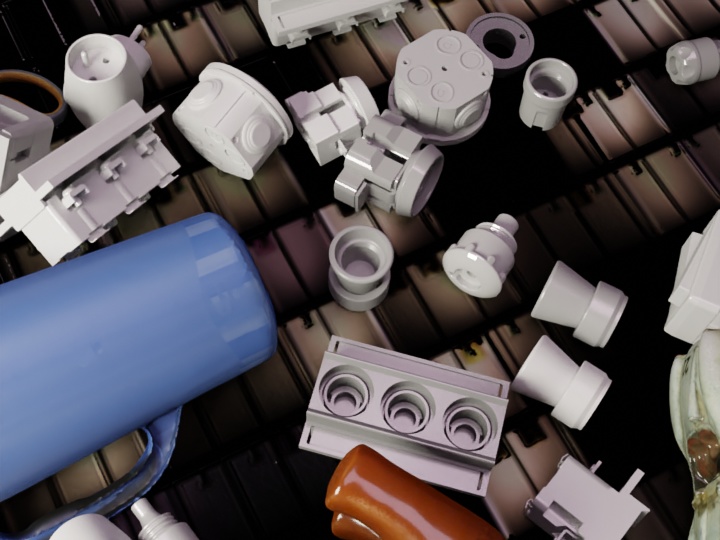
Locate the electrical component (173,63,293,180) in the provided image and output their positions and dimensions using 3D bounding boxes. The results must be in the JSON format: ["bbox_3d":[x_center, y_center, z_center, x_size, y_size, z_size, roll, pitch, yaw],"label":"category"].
[{"bbox_3d":[-0.094,-0.109,0.794,0.080,0.080,0.051,33,72,12],"label":"electrical component"}]

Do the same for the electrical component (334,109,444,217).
[{"bbox_3d":[0.025,-0.074,0.795,0.057,0.058,0.078,28,66,13],"label":"electrical component"}]

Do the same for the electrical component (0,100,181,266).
[{"bbox_3d":[-0.186,-0.060,0.751,0.063,0.079,0.121,52,42,-9],"label":"electrical component"}]

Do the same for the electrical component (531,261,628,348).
[{"bbox_3d":[0.155,0.025,0.760,0.055,0.045,0.045,27,66,9],"label":"electrical component"}]

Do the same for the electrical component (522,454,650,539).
[{"bbox_3d":[0.145,0.158,0.699,0.064,0.042,0.081,37,68,18],"label":"electrical component"}]

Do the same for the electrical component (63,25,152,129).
[{"bbox_3d":[-0.183,-0.149,0.809,0.044,0.077,0.079,23,65,8],"label":"electrical component"}]

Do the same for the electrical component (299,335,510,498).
[{"bbox_3d":[0.029,0.099,0.708,0.121,0.063,0.078,15,65,4],"label":"electrical component"}]

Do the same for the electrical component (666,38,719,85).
[{"bbox_3d":[0.280,-0.170,0.865,0.061,0.035,0.035,-14,66,-11],"label":"electrical component"}]

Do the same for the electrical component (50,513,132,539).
[{"bbox_3d":[-0.165,0.204,0.655,0.077,0.043,0.079,40,101,41],"label":"electrical component"}]

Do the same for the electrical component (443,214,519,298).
[{"bbox_3d":[0.093,-0.014,0.777,0.048,0.048,0.062,32,60,12],"label":"electrical component"}]

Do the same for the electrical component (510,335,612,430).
[{"bbox_3d":[0.137,0.077,0.734,0.055,0.045,0.045,33,67,12],"label":"electrical component"}]

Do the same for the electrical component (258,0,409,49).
[{"bbox_3d":[-0.020,-0.226,0.861,0.121,0.063,0.078,-18,67,-11],"label":"electrical component"}]

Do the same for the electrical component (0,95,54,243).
[{"bbox_3d":[-0.301,-0.091,0.764,0.150,0.089,0.061,25,27,9],"label":"electrical component"}]

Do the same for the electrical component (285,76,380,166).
[{"bbox_3d":[-0.018,-0.117,0.820,0.055,0.048,0.066,-29,69,-7],"label":"electrical component"}]

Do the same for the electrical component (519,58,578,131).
[{"bbox_3d":[0.145,-0.135,0.835,0.040,0.046,0.040,1,65,-2],"label":"electrical component"}]

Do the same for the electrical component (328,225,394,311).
[{"bbox_3d":[0.000,0.000,0.759,0.045,0.055,0.045,1,65,-2],"label":"electrical component"}]

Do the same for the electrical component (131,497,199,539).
[{"bbox_3d":[-0.124,0.171,0.683,0.035,0.035,0.061,-36,69,-18],"label":"electrical component"}]

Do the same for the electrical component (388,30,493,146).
[{"bbox_3d":[0.063,-0.141,0.831,0.080,0.051,0.080,1,64,-2],"label":"electrical component"}]

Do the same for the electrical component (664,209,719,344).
[{"bbox_3d":[0.259,0.003,0.766,0.061,0.061,0.096,23,66,8],"label":"electrical component"}]
